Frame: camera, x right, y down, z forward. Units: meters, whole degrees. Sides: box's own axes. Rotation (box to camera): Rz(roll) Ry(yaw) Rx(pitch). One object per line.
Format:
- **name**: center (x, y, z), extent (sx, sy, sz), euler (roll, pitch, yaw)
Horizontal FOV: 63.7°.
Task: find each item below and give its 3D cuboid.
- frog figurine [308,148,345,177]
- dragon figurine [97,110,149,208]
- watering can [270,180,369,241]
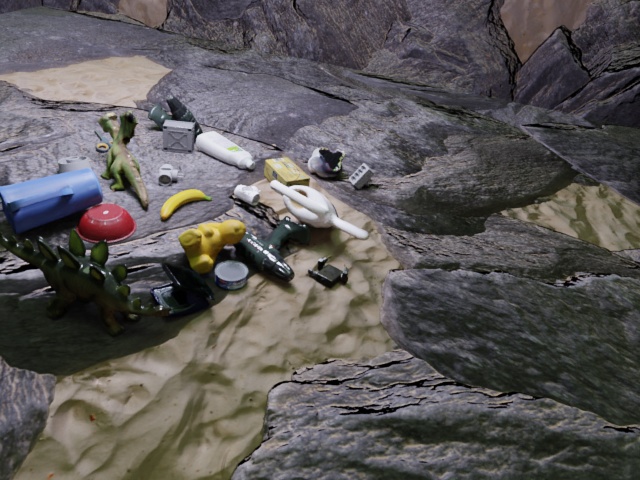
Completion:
- **frog figurine**: center (0.012, -0.291, 1.956), extent (0.138, 0.122, 0.159), euler (-21, 7, -27)
- **dragon figurine**: center (-0.623, -0.292, 1.654), extent (0.123, 0.238, 0.416), euler (-13, 37, -39)
- **watering can**: center (0.005, -0.077, 1.536), extent (0.350, 0.104, 0.223), euler (32, 1, 15)
